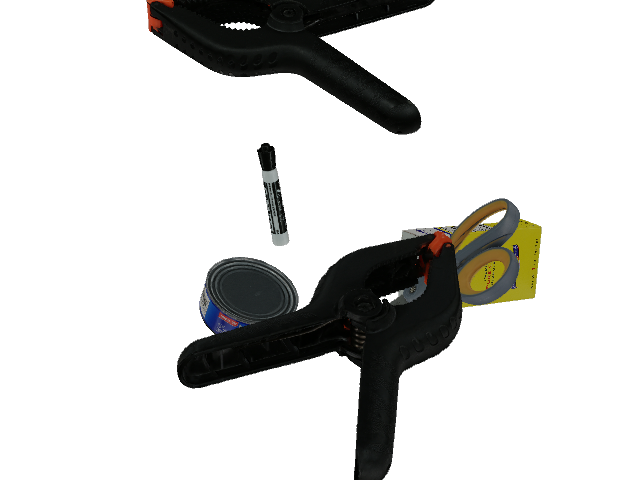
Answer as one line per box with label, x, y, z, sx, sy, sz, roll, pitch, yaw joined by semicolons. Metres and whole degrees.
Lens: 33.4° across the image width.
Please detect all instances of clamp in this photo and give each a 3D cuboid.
clamp;0.026;0.053;0.546;0.171;0.039;0.120;-33;56;-32
clamp;-0.019;-0.139;0.744;0.210;0.164;0.036;4;-43;-1

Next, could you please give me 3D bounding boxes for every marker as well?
marker;-0.052;-0.050;1.166;0.020;0.121;0.020;-7;29;3

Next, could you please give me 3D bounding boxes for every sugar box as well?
sugar box;0.176;0.029;1.250;0.175;0.093;0.048;-7;16;-31

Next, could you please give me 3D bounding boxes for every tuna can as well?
tuna can;-0.065;0.056;0.961;0.086;0.034;0.086;13;38;-11

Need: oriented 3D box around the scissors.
scissors;0.087;0.049;0.852;0.016;0.202;0.096;32;23;-30
